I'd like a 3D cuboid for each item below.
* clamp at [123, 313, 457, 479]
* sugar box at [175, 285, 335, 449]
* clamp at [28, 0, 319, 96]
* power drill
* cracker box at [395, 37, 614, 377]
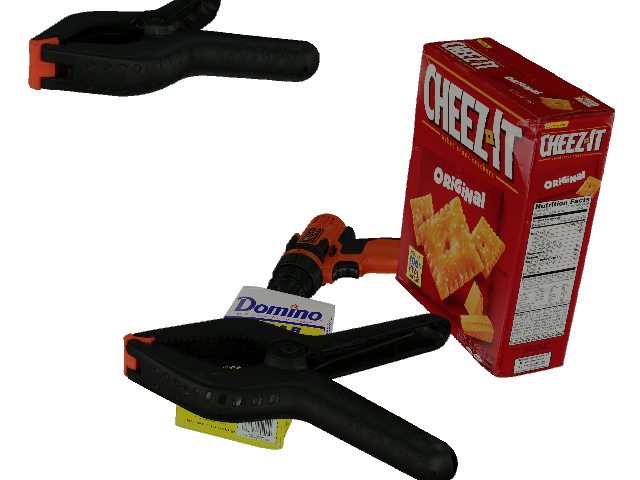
[{"bbox_3d":[-0.014,0.077,0.655,0.210,0.036,0.164,9,24,9],"label":"clamp"},{"bbox_3d":[-0.053,0.105,0.935,0.093,0.048,0.176,12,32,9],"label":"sugar box"},{"bbox_3d":[-0.099,-0.122,0.645,0.171,0.039,0.120,-8,30,-31],"label":"clamp"},{"bbox_3d":[0.047,0.032,1.118,0.188,0.057,0.184,6,31,17],"label":"power drill"},{"bbox_3d":[0.130,-0.027,0.819,0.072,0.214,0.164,-9,31,-23],"label":"cracker box"}]
